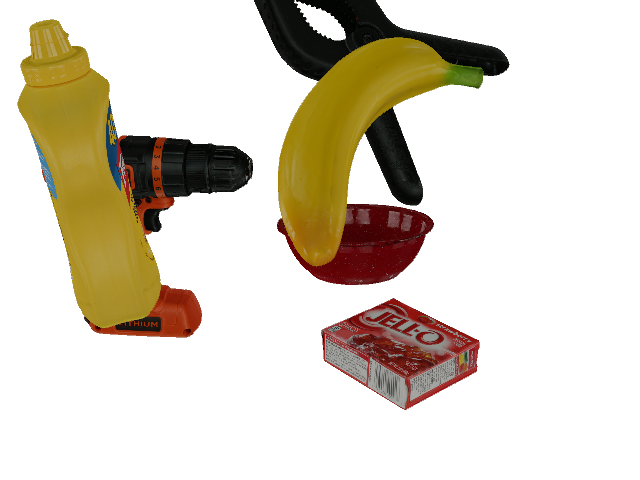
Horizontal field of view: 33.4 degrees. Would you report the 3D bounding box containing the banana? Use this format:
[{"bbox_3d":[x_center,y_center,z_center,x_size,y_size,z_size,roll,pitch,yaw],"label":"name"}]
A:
[{"bbox_3d":[0.021,-0.062,0.568,0.070,0.037,0.197,23,47,19],"label":"banana"}]

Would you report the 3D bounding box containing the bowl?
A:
[{"bbox_3d":[0.036,0.007,1.099,0.162,0.055,0.162,-1,15,0],"label":"bowl"}]

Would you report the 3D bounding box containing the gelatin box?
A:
[{"bbox_3d":[0.056,0.078,0.761,0.073,0.030,0.089,-20,32,-36],"label":"gelatin box"}]

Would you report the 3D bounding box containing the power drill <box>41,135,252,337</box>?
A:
[{"bbox_3d":[-0.149,-0.005,0.961,0.184,0.188,0.057,3,27,6],"label":"power drill"}]

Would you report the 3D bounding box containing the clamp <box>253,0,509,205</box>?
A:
[{"bbox_3d":[0.029,-0.132,0.795,0.210,0.164,0.036,31,-30,-7],"label":"clamp"}]

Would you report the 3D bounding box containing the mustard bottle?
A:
[{"bbox_3d":[-0.151,-0.046,0.685,0.058,0.191,0.096,-14,27,-6],"label":"mustard bottle"}]
